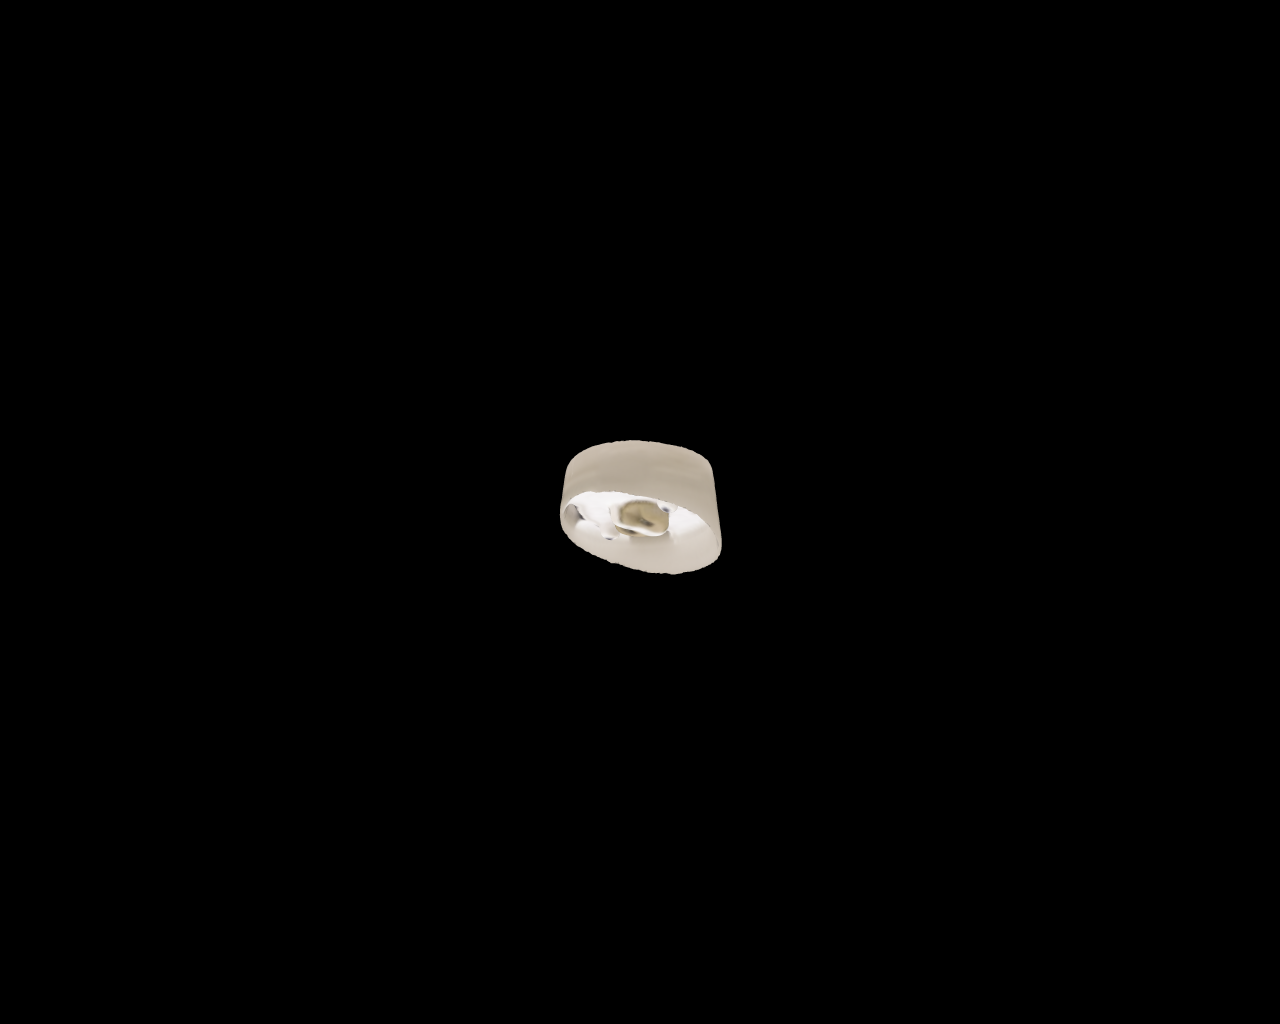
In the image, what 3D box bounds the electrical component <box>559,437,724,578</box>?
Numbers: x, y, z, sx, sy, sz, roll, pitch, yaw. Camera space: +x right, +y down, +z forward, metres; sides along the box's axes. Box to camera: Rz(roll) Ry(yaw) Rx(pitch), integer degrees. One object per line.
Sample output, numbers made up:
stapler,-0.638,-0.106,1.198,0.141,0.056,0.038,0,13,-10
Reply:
electrical component,0.001,-0.003,0.650,0.099,0.064,0.099,0,-22,0
